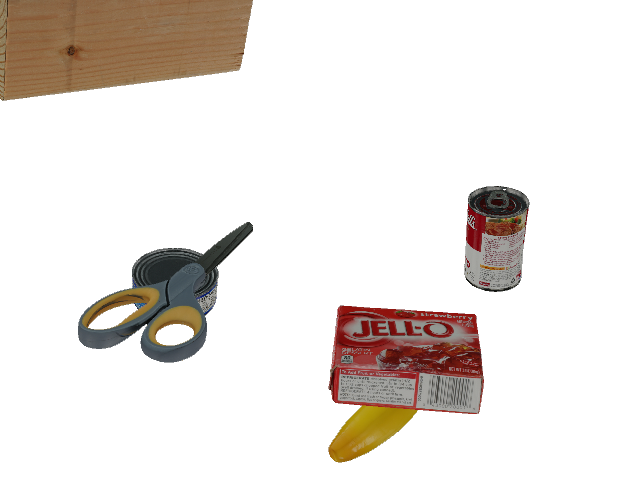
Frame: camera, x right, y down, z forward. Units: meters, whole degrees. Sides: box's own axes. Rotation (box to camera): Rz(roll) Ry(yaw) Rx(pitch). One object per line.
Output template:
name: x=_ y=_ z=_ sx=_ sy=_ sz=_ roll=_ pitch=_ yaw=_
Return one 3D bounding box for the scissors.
scissors: x=-0.086 y=0.037 z=0.785 sx=0.096 sy=0.016 sz=0.201 roll=25 pitch=36 yaw=32

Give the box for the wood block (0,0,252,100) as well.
wood block: x=-0.166 y=-0.182 z=0.849 sx=0.205 sy=0.091 sz=0.090 roll=-13 pitch=45 yaw=-33

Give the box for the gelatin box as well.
gelatin box: x=0.052 y=0.070 z=0.647 sx=0.089 sy=0.030 sz=0.073 roll=4 pitch=26 yaw=3

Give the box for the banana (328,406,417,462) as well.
banana: x=0.060 y=0.128 z=0.900 sx=0.070 sy=0.037 sz=0.197 roll=-28 pitch=9 yaw=21

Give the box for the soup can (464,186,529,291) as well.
soup can: x=0.199 y=-0.002 z=1.212 sx=0.068 sy=0.102 sz=0.068 roll=-1 pitch=32 yaw=1

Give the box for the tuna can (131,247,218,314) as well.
tuna can: x=-0.146 y=0.045 z=1.068 sx=0.086 sy=0.034 sz=0.086 roll=5 pitch=34 yaw=-3
